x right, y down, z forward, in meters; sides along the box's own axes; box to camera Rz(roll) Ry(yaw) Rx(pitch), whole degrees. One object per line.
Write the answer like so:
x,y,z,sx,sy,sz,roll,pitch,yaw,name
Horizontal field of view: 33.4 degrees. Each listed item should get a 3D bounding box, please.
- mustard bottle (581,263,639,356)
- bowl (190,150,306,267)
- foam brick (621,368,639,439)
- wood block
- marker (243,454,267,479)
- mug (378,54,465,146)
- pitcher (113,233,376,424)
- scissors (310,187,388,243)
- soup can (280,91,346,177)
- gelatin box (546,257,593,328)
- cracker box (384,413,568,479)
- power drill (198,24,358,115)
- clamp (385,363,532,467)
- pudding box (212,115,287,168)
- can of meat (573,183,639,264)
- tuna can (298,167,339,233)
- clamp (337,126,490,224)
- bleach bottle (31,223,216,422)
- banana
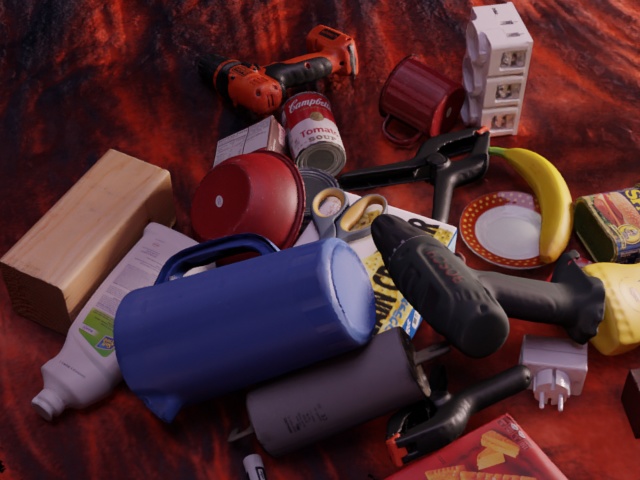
0.368,0.063,1.154,0.191,0.058,0.096,-8,62,-25,mustard bottle
-0.096,-0.036,1.221,0.162,0.055,0.162,-15,65,33,bowl
0.353,0.161,1.080,0.078,0.051,0.053,-7,46,-5,foam brick
-0.261,0.001,1.228,0.090,0.091,0.205,21,50,19,wood block
-0.051,0.260,1.021,0.020,0.020,0.121,-12,47,-10,marker
0.128,-0.174,1.394,0.082,0.093,0.117,33,83,23,mug
-0.072,0.072,1.056,0.243,0.149,0.144,-19,8,24,pitcher
-0.008,0.001,1.179,0.096,0.016,0.201,32,55,33,scissors
-0.009,-0.132,1.364,0.068,0.068,0.102,-9,47,-7,soup can
0.289,0.062,1.193,0.073,0.030,0.089,29,53,26,gelatin box
0.133,0.273,0.967,0.213,0.072,0.164,-24,49,-19,cracker box
-0.057,-0.238,1.465,0.187,0.057,0.185,-26,37,-23,power drill
0.115,0.165,1.053,0.171,0.039,0.120,-26,8,-34,clamp
-0.090,-0.093,1.324,0.090,0.039,0.113,-23,38,26,pudding box
0.352,-0.013,1.239,0.083,0.057,0.102,-10,47,-14,can of meat
-0.018,-0.049,1.307,0.086,0.034,0.086,-1,46,1,tuna can
0.150,-0.080,1.326,0.209,0.036,0.165,-29,45,-27,clamp
-0.223,0.092,1.160,0.103,0.068,0.250,24,54,25,bleach bottle
0.264,-0.049,1.271,0.069,0.037,0.198,-20,46,3,banana
